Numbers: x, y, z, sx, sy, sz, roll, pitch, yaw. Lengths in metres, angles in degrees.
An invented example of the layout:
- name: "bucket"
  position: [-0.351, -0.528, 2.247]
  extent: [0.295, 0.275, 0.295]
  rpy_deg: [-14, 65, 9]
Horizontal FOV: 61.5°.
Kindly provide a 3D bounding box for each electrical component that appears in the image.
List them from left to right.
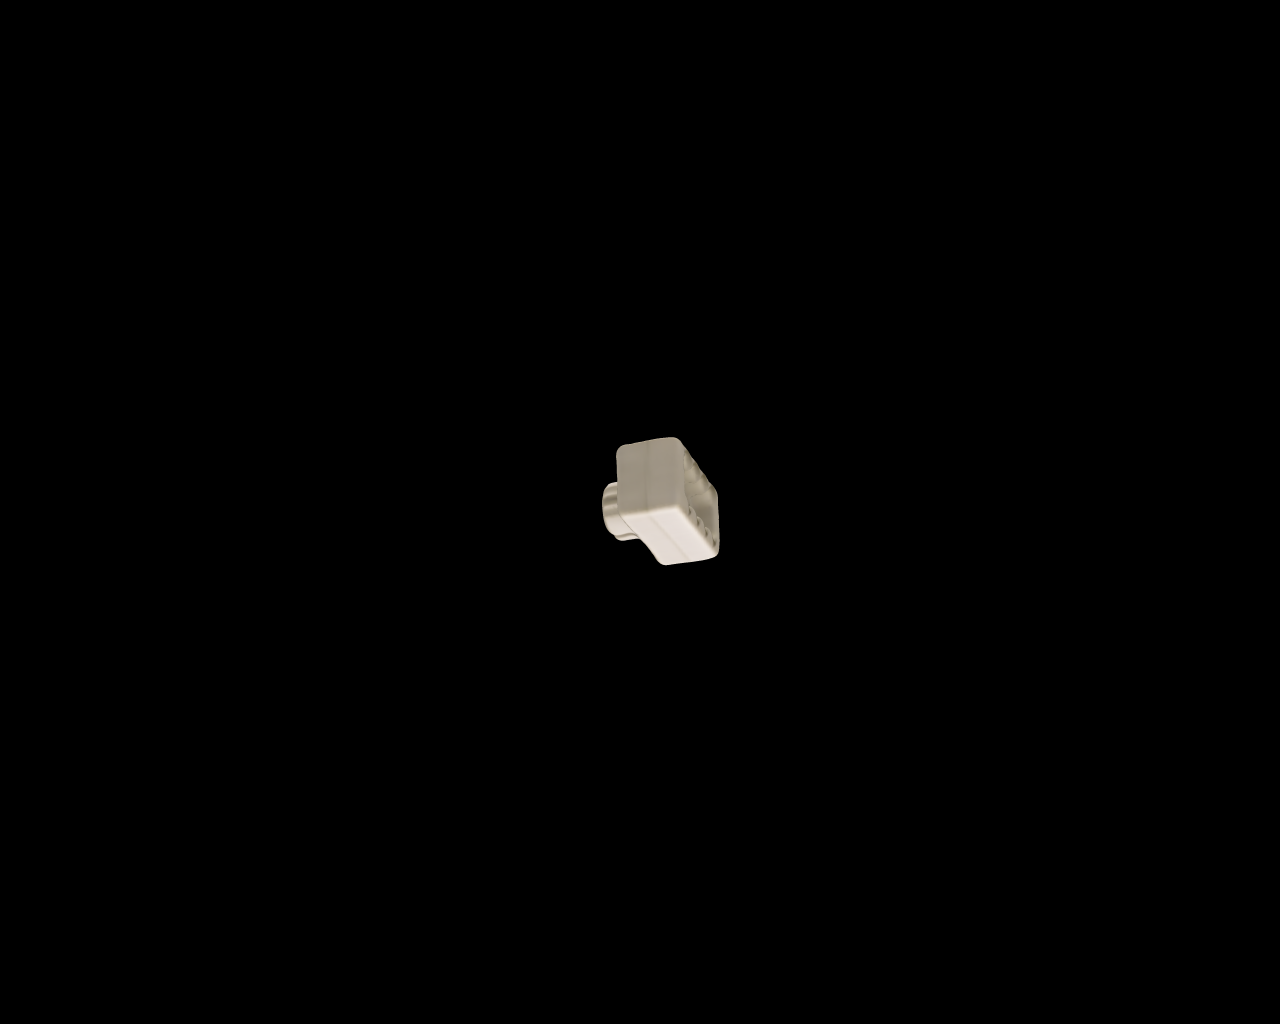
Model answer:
- name: "electrical component"
  position: [0.001, -0.003, 0.650]
  extent: [0.076, 0.047, 0.083]
  rpy_deg: [-8, -26, 18]
